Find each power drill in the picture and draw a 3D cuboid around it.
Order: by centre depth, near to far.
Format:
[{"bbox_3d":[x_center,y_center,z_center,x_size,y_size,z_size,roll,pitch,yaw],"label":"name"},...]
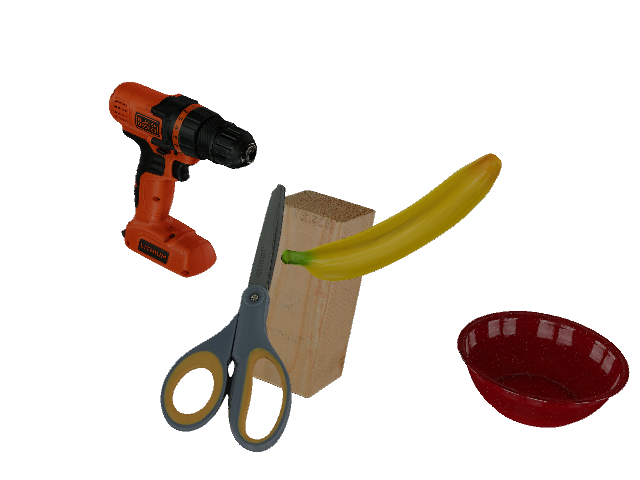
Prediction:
[{"bbox_3d":[-0.144,-0.059,1.113,0.185,0.188,0.057,26,35,30],"label":"power drill"}]

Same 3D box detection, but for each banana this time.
[{"bbox_3d":[0.067,-0.010,0.898,0.198,0.037,0.069,-27,-20,9],"label":"banana"}]

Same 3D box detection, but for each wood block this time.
[{"bbox_3d":[-0.014,0.058,1.206,0.090,0.206,0.090,18,18,22],"label":"wood block"}]

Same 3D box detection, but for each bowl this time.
[{"bbox_3d":[0.208,0.130,1.021,0.162,0.055,0.162,4,26,-2],"label":"bowl"}]

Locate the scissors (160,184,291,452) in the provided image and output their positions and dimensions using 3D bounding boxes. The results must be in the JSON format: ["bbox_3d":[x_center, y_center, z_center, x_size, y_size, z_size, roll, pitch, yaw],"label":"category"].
[{"bbox_3d":[-0.064,0.051,0.735,0.096,0.202,0.016,-8,-32,2],"label":"scissors"}]
